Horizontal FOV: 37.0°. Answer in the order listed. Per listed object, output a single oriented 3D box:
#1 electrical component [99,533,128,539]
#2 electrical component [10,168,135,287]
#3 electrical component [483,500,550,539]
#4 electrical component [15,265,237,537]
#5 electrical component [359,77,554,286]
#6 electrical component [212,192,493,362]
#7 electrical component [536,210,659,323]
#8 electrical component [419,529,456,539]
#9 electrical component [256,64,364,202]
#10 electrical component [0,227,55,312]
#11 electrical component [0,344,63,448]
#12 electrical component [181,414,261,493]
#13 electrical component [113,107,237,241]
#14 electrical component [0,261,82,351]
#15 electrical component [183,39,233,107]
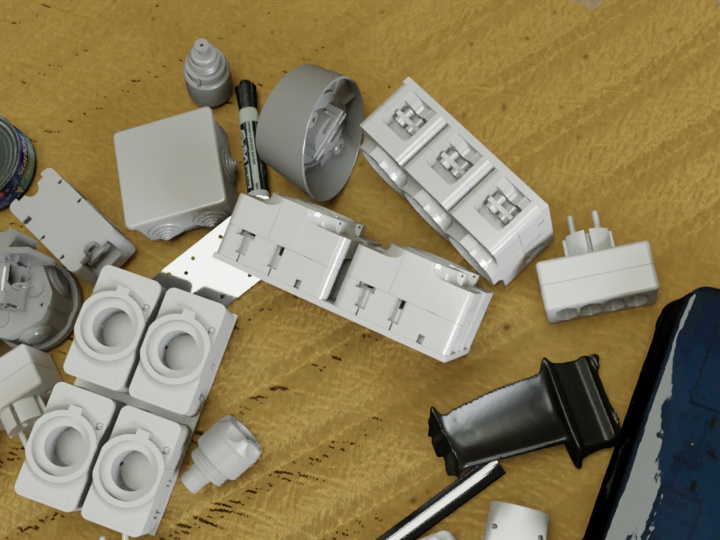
[{"bbox_3d":[-0.185,0.239,0.822,0.138,0.052,0.073,-12,72,10],"label":"electrical component"},{"bbox_3d":[-0.240,-0.034,0.908,0.089,0.055,0.050,41,84,20],"label":"electrical component"},{"bbox_3d":[0.124,0.211,0.763,0.079,0.043,0.077,13,75,7],"label":"electrical component"},{"bbox_3d":[-0.182,0.101,0.842,0.105,0.060,0.186,19,81,5],"label":"electrical component"},{"bbox_3d":[0.072,-0.063,0.827,0.062,0.089,0.150,-43,70,-1],"label":"electrical component"},{"bbox_3d":[0.000,0.000,0.805,0.186,0.105,0.060,24,95,14],"label":"electrical component"},{"bbox_3d":[0.175,-0.008,0.810,0.083,0.047,0.075,-12,72,10],"label":"electrical component"},{"bbox_3d":[0.062,0.222,0.779,0.035,0.035,0.061,-25,73,5],"label":"electrical component"},{"bbox_3d":[-0.035,-0.112,0.863,0.064,0.099,0.099,31,83,25],"label":"electrical component"},{"bbox_3d":[-0.294,0.001,0.863,0.081,0.042,0.063,0,76,14],"label":"electrical component"},{"bbox_3d":[-0.277,0.112,0.881,0.066,0.047,0.076,-32,70,2],"label":"electrical component"},{"bbox_3d":[-0.111,0.146,0.835,0.062,0.043,0.043,-42,70,1],"label":"electrical component"},{"bbox_3d":[-0.153,-0.079,0.905,0.100,0.048,0.099,-15,72,9],"label":"electrical component"},{"bbox_3d":[-0.280,0.026,0.904,0.080,0.051,0.080,-3,74,12],"label":"electrical component"},{"bbox_3d":[-0.131,-0.170,0.914,0.040,0.078,0.040,1,70,-2],"label":"electrical component"}]
